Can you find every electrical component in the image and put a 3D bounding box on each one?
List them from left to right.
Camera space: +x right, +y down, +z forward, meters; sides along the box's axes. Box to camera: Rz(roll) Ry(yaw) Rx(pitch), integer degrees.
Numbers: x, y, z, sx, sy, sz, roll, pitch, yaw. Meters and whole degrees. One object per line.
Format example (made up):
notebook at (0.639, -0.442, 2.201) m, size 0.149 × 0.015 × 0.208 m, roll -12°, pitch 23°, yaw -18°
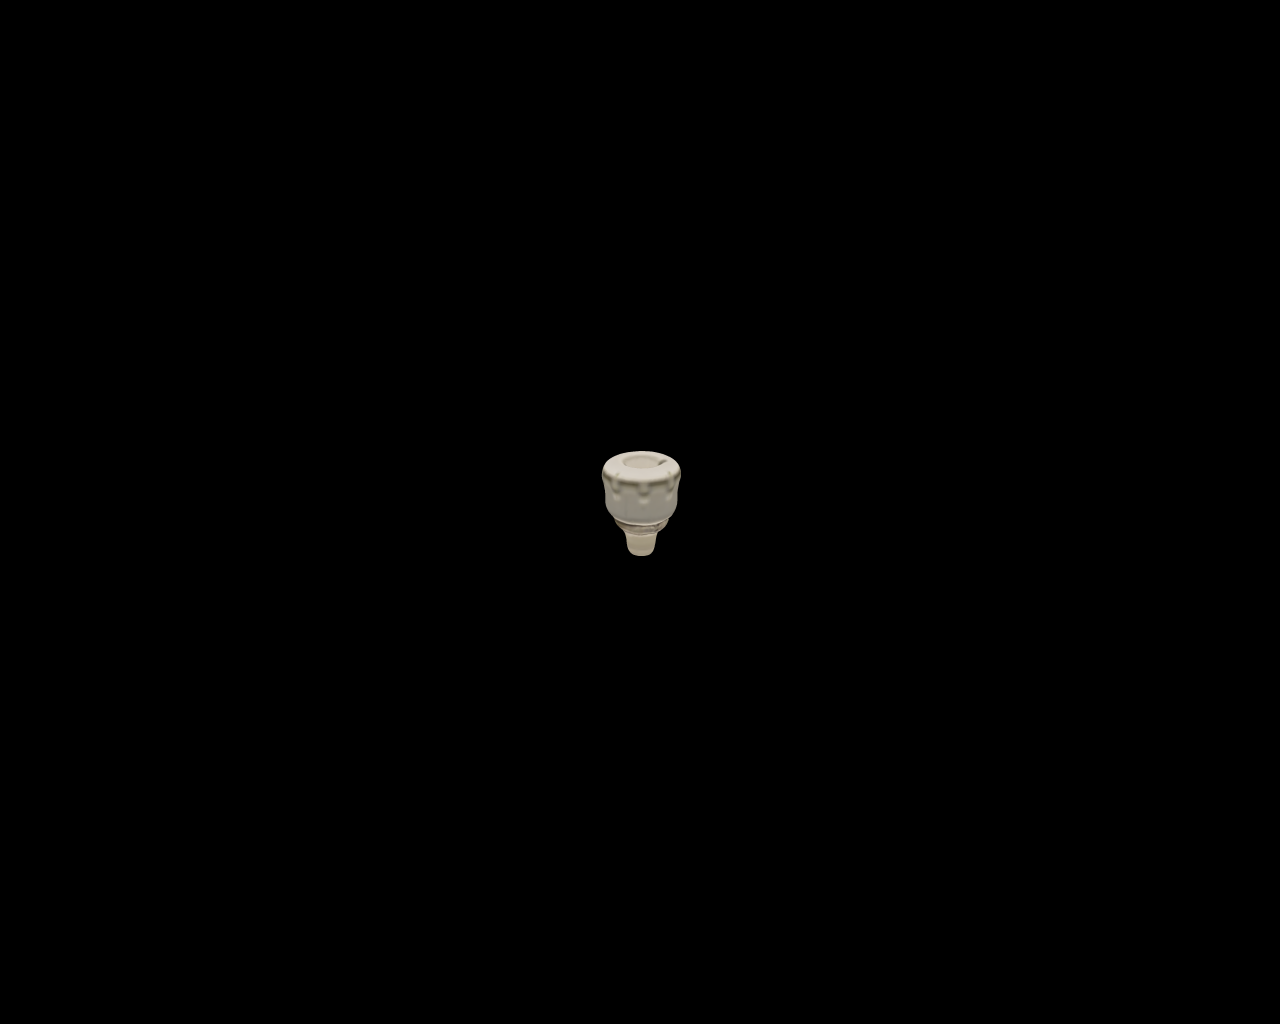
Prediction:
electrical component at (0.001, -0.003, 0.650) m, size 0.048 × 0.062 × 0.048 m, roll 0°, pitch 22°, yaw 0°
